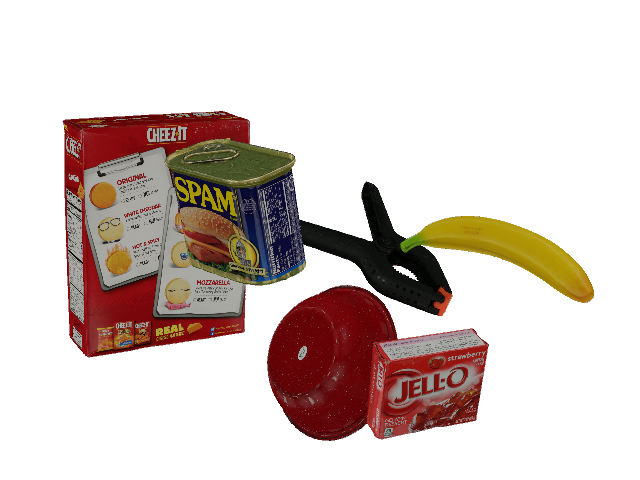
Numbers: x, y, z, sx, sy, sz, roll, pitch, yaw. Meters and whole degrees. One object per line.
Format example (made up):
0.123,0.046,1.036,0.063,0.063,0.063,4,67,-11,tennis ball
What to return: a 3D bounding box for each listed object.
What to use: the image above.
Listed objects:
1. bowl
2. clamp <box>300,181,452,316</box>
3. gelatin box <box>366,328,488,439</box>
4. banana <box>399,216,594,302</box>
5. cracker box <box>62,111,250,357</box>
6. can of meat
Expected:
-0.002,0.117,1.072,0.162,0.162,0.055,0,-16,43,bowl
0.060,0.014,1.223,0.164,0.036,0.210,-18,50,-37,clamp
0.082,0.111,0.830,0.089,0.073,0.030,-7,29,-20,gelatin box
0.181,0.012,1.055,0.198,0.069,0.037,15,-31,26,banana
-0.154,-0.010,1.007,0.163,0.214,0.072,-7,18,-29,cracker box
-0.060,-0.020,0.769,0.057,0.084,0.102,-28,30,-37,can of meat
